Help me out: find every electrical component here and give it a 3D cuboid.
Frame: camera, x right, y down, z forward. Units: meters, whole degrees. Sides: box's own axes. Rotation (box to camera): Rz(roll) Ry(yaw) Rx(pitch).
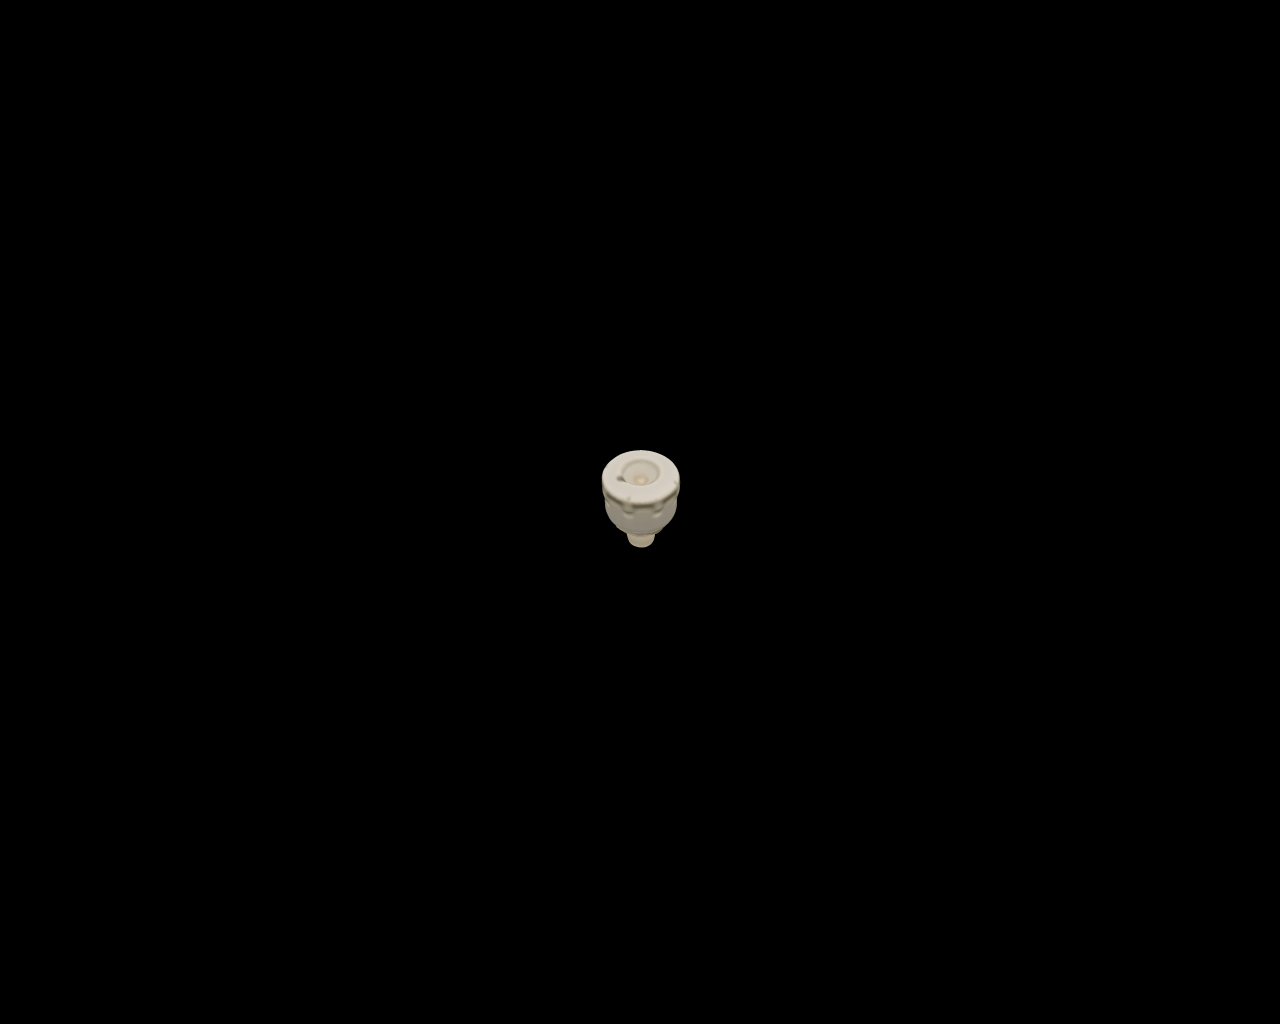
[{"bbox_3d":[0.001,-0.003,0.650,0.048,0.048,0.062,0,-45,0],"label":"electrical component"}]
